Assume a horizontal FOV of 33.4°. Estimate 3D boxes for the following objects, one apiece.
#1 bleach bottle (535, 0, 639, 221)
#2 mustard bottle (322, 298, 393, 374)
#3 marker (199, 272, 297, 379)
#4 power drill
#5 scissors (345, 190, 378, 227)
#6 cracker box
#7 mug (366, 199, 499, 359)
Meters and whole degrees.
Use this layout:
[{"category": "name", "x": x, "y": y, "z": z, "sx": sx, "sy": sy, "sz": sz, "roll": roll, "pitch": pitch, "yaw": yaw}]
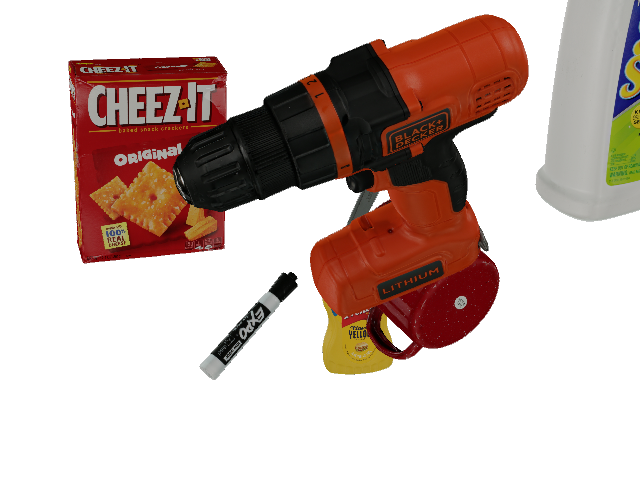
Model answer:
[{"category": "bleach bottle", "x": 0.191, "y": -0.141, "z": 0.656, "sx": 0.102, "sy": 0.251, "sz": 0.068, "roll": -15, "pitch": 32, "yaw": -20}, {"category": "mustard bottle", "x": 0.051, "y": 0.085, "z": 1.447, "sx": 0.096, "sy": 0.192, "sz": 0.058, "roll": -4, "pitch": 21, "yaw": -7}, {"category": "marker", "x": -0.062, "y": 0.075, "z": 0.962, "sx": 0.020, "sy": 0.121, "sz": 0.020, "roll": 37, "pitch": -19, "yaw": 14}, {"category": "power drill", "x": 0.022, "y": -0.027, "z": 0.583, "sx": 0.184, "sy": 0.057, "sz": 0.187, "roll": -21, "pitch": -28, "yaw": -5}, {"category": "scissors", "x": 0.079, "y": -0.076, "z": 0.937, "sx": 0.096, "sy": 0.202, "sz": 0.016, "roll": 8, "pitch": -11, "yaw": 16}, {"category": "cracker box", "x": -0.187, "y": -0.088, "z": 1.173, "sx": 0.164, "sy": 0.214, "sz": 0.072, "roll": -5, "pitch": 26, "yaw": -17}, {"category": "mug", "x": 0.071, "y": 0.035, "z": 0.787, "sx": 0.093, "sy": 0.117, "sz": 0.082, "roll": 7, "pitch": 28, "yaw": -43}]
